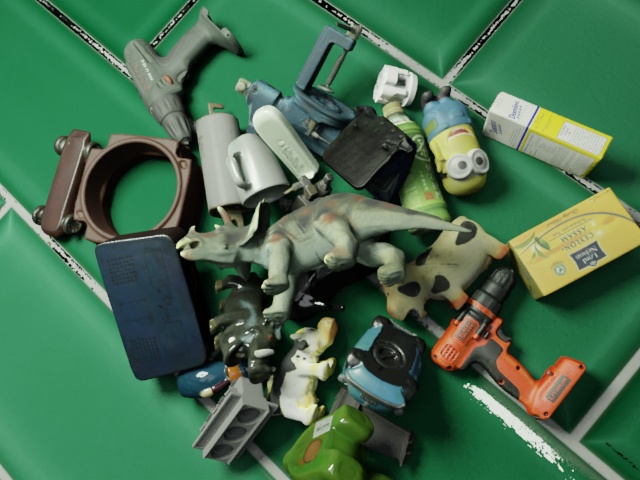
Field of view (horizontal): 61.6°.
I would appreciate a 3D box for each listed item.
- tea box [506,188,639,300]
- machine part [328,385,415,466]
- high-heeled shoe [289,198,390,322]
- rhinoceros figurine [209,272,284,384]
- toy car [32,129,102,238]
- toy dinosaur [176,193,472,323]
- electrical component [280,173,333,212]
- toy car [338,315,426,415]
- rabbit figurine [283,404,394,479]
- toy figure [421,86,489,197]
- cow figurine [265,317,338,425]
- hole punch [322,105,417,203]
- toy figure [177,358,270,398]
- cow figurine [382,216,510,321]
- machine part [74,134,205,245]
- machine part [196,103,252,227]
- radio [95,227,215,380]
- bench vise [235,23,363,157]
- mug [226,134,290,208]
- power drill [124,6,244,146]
[{"bbox_3d":[0.378,0.008,0.808,0.170,0.068,0.098,-30,74,1],"label":"tea box"},{"bbox_3d":[0.078,0.283,0.816,0.139,0.039,0.084,27,79,16],"label":"machine part"},{"bbox_3d":[0.021,0.025,0.882,0.145,0.086,0.249,4,57,42],"label":"high-heeled shoe"},{"bbox_3d":[-0.113,0.135,0.838,0.112,0.073,0.190,-5,44,-8],"label":"rhinoceros figurine"},{"bbox_3d":[-0.459,-0.102,0.986,0.089,0.053,0.202,12,84,23],"label":"toy car"},{"bbox_3d":[0.002,-0.007,0.784,0.405,0.131,0.192,-16,52,13],"label":"toy dinosaur"},{"bbox_3d":[-0.024,-0.071,0.884,0.078,0.102,0.045,-41,81,-24],"label":"electrical component"},{"bbox_3d":[0.087,0.193,0.795,0.109,0.162,0.102,28,126,6],"label":"toy car"},{"bbox_3d":[0.038,0.348,0.757,0.159,0.121,0.170,-40,106,23],"label":"rabbit figurine"},{"bbox_3d":[0.216,-0.157,0.867,0.082,0.089,0.180,-24,66,17],"label":"toy figure"},{"bbox_3d":[-0.027,0.197,0.840,0.098,0.068,0.167,10,79,18],"label":"cow figurine"},{"bbox_3d":[0.086,-0.128,0.839,0.116,0.092,0.142,-49,49,8],"label":"hole punch"},{"bbox_3d":[-0.151,0.212,0.861,0.155,0.057,0.064,-15,71,6],"label":"toy figure"},{"bbox_3d":[0.177,0.047,0.827,0.127,0.085,0.195,42,90,10],"label":"cow figurine"},{"bbox_3d":[-0.312,-0.078,0.939,0.201,0.087,0.201,8,78,12],"label":"machine part"},{"bbox_3d":[-0.166,-0.128,0.927,0.079,0.079,0.243,-13,77,7],"label":"machine part"},{"bbox_3d":[-0.256,0.097,0.855,0.131,0.073,0.229,-12,102,6],"label":"radio"},{"bbox_3d":[-0.017,-0.252,0.888,0.224,0.129,0.240,35,115,8],"label":"bench vise"},{"bbox_3d":[-0.113,-0.115,0.861,0.081,0.109,0.107,-33,73,31],"label":"mug"},{"bbox_3d":[-0.241,-0.309,0.987,0.207,0.086,0.232,-42,73,6],"label":"power drill"}]
